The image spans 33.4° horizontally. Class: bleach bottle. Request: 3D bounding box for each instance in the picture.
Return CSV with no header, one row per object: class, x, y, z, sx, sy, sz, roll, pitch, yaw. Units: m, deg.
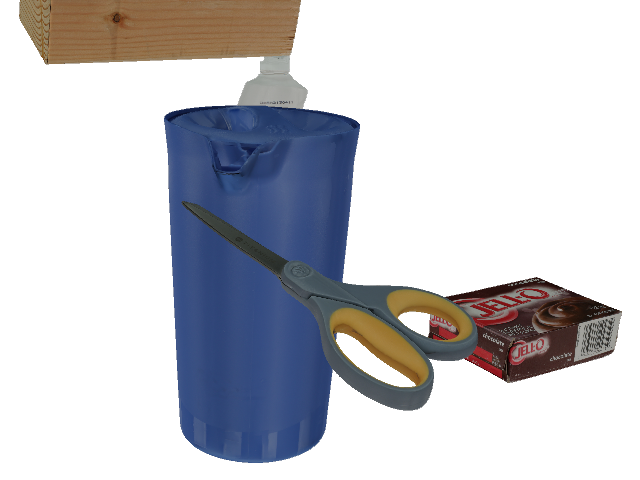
bleach bottle,-0.040,-0.071,1.130,0.102,0.251,0.068,-6,16,-23

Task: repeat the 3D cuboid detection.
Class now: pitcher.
pitcher,-0.042,0.025,0.767,0.149,0.243,0.145,-8,19,-33

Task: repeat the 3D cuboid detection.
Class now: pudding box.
pudding box,0.150,0.064,0.791,0.113,0.039,0.090,-7,20,-33

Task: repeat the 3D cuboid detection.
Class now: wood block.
wood block,-0.126,-0.202,0.854,0.205,0.091,0.090,-7,38,-27

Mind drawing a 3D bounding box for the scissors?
scissors,0.008,0.022,0.600,0.096,0.016,0.202,-13,40,-30
